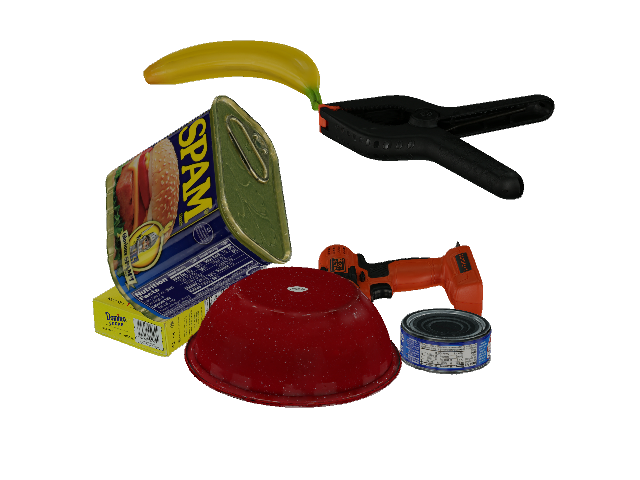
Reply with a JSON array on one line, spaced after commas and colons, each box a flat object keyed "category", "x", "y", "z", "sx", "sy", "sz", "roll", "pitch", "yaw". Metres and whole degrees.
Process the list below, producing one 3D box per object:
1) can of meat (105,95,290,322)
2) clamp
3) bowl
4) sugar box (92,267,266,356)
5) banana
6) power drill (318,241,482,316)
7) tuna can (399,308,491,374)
[{"category": "can of meat", "x": -0.069, "y": -0.016, "z": 0.583, "sx": 0.084, "sy": 0.102, "sz": 0.057, "roll": -29, "pitch": -43, "yaw": 22}, {"category": "clamp", "x": 0.102, "y": -0.101, "z": 0.953, "sx": 0.210, "sy": 0.036, "sz": 0.164, "roll": 13, "pitch": 36, "yaw": 23}, {"category": "bowl", "x": -0.019, "y": 0.061, "z": 0.782, "sx": 0.162, "sy": 0.055, "sz": 0.162, "roll": 3, "pitch": 20, "yaw": -1}, {"category": "sugar box", "x": -0.140, "y": 0.052, "z": 1.097, "sx": 0.093, "sy": 0.048, "sz": 0.175, "roll": 16, "pitch": 32, "yaw": 26}, {"category": "banana", "x": -0.080, "y": -0.174, "z": 1.074, "sx": 0.198, "sy": 0.037, "sz": 0.069, "roll": 10, "pitch": 44, "yaw": 20}, {"category": "power drill", "x": 0.088, "y": 0.057, "z": 1.226, "sx": 0.187, "sy": 0.057, "sz": 0.184, "roll": -1, "pitch": 28, "yaw": -1}, {"category": "tuna can", "x": 0.116, "y": 0.092, "z": 0.996, "sx": 0.086, "sy": 0.034, "sz": 0.086, "roll": 0, "pitch": 16, "yaw": 0}]
